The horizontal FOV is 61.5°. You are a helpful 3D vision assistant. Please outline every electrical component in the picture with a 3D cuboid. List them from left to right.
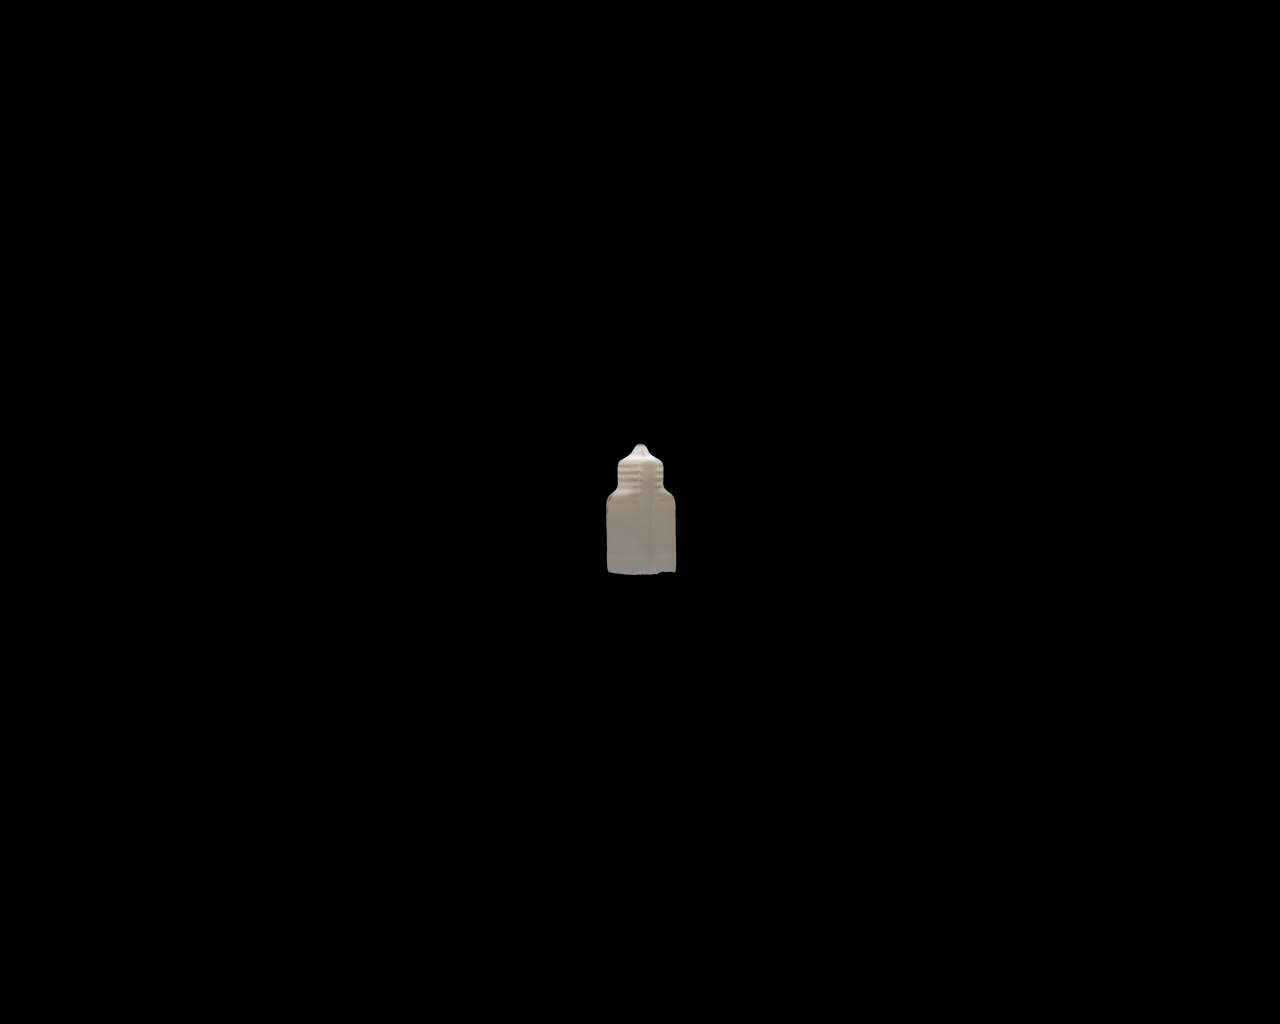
[{"bbox_3d":[0.001,-0.003,0.650,0.043,0.081,0.043,0,4,0],"label":"electrical component"}]
